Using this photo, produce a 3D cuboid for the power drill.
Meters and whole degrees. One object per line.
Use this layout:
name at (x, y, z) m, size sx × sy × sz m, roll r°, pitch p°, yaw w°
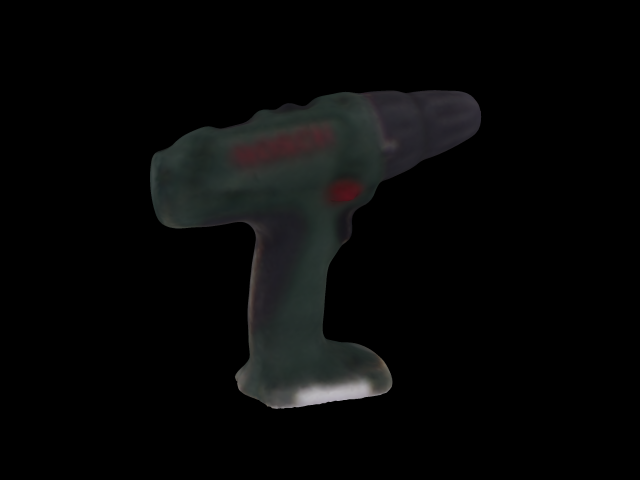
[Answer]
power drill at (0.004, 0.001, 0.400) m, size 0.230 × 0.208 × 0.075 m, roll -3°, pitch 11°, yaw -16°
